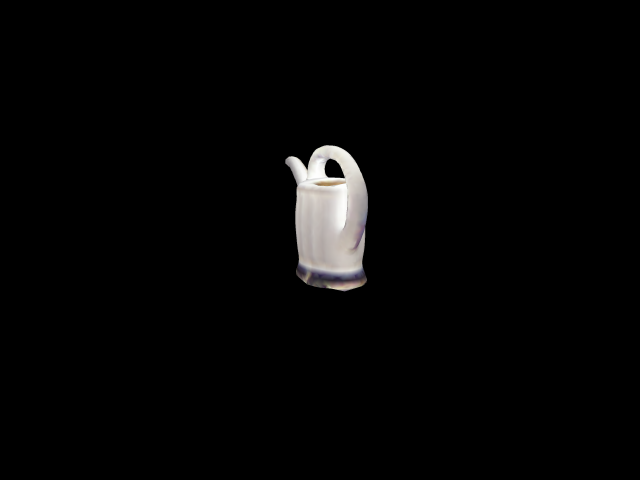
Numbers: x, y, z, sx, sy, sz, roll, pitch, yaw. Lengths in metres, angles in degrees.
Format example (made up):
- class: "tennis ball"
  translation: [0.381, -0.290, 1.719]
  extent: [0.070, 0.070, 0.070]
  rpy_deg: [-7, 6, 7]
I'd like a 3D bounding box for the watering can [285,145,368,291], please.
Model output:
- class: "watering can"
  translation: [0.003, -0.043, 0.850]
  extent: [0.104, 0.223, 0.350]
  rpy_deg: [-2, 9, -18]
